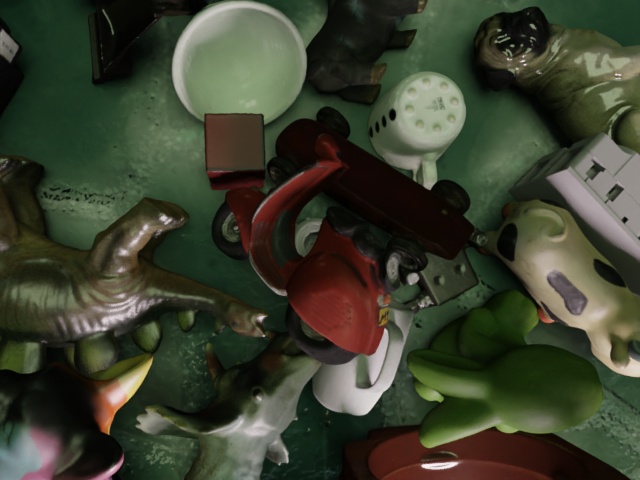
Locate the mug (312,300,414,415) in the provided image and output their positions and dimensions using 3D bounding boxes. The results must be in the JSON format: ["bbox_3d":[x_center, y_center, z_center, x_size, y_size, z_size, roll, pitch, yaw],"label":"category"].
[{"bbox_3d":[0.038,0.104,0.484,0.081,0.110,0.107,14,94,-27],"label":"mug"}]

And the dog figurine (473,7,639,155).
[{"bbox_3d":[0.249,-0.140,0.543,0.191,0.121,0.172,2,82,7],"label":"dog figurine"}]

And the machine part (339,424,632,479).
[{"bbox_3d":[0.125,0.218,0.433,0.201,0.201,0.087,-2,90,-8],"label":"machine part"}]

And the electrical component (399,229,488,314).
[{"bbox_3d":[0.116,0.023,0.527,0.102,0.045,0.078,-21,87,-9],"label":"electrical component"}]

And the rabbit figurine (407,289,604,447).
[{"bbox_3d":[0.153,0.111,0.461,0.159,0.170,0.121,-10,86,-9],"label":"rabbit figurine"}]

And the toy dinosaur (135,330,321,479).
[{"bbox_3d":[-0.075,0.275,0.441,0.131,0.192,0.404,0,101,-40],"label":"toy dinosaur"}]

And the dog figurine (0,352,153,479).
[{"bbox_3d":[-0.174,0.169,0.379,0.219,0.108,0.191,-36,118,26],"label":"dog figurine"}]

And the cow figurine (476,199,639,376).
[{"bbox_3d":[0.248,0.044,0.502,0.085,0.127,0.195,-40,89,-6],"label":"cow figurine"}]

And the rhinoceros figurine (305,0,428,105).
[{"bbox_3d":[0.045,-0.228,0.530,0.112,0.073,0.190,23,85,6],"label":"rhinoceros figurine"}]

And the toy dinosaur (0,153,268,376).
[{"bbox_3d":[-0.273,0.025,0.447,0.472,0.105,0.198,15,88,5],"label":"toy dinosaur"}]

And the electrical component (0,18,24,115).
[{"bbox_3d":[-0.311,-0.136,0.448,0.058,0.115,0.134,27,82,-9],"label":"electrical component"}]

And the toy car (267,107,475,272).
[{"bbox_3d":[0.045,-0.047,0.501,0.202,0.053,0.089,34,65,13],"label":"toy car"}]

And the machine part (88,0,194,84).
[{"bbox_3d":[-0.167,-0.191,0.474,0.039,0.139,0.084,10,77,-48],"label":"machine part"}]

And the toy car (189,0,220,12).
[{"bbox_3d":[-0.102,-0.301,0.499,0.103,0.109,0.161,-31,99,-27],"label":"toy car"}]

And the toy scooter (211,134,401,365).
[{"bbox_3d":[-0.001,-0.001,0.425,0.184,0.075,0.135,45,112,20],"label":"toy scooter"}]
